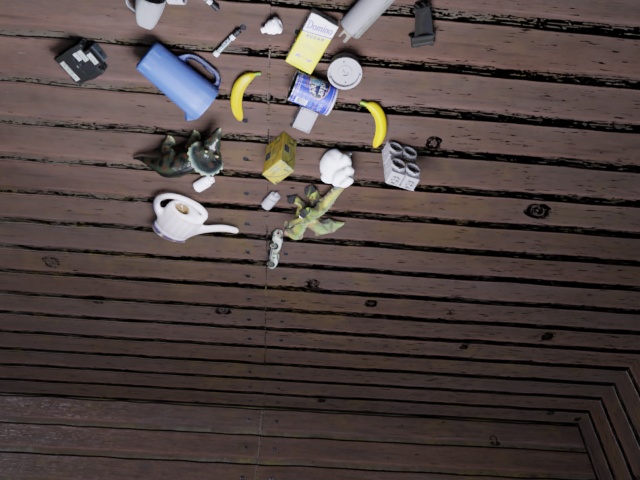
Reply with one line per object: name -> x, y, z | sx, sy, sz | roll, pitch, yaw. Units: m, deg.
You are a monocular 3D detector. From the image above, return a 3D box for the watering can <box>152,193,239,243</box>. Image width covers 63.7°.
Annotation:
watering can -> -0.521, -0.064, 2.070 | 0.344, 0.106, 0.221 | 31, 128, -25

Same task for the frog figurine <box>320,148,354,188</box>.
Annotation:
frog figurine -> 0.059, -0.247, 1.843 | 0.136, 0.163, 0.121 | -32, 124, 29

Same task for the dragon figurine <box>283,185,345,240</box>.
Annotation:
dragon figurine -> 0.006, -0.103, 2.049 | 0.406, 0.125, 0.240 | -24, 146, 25
